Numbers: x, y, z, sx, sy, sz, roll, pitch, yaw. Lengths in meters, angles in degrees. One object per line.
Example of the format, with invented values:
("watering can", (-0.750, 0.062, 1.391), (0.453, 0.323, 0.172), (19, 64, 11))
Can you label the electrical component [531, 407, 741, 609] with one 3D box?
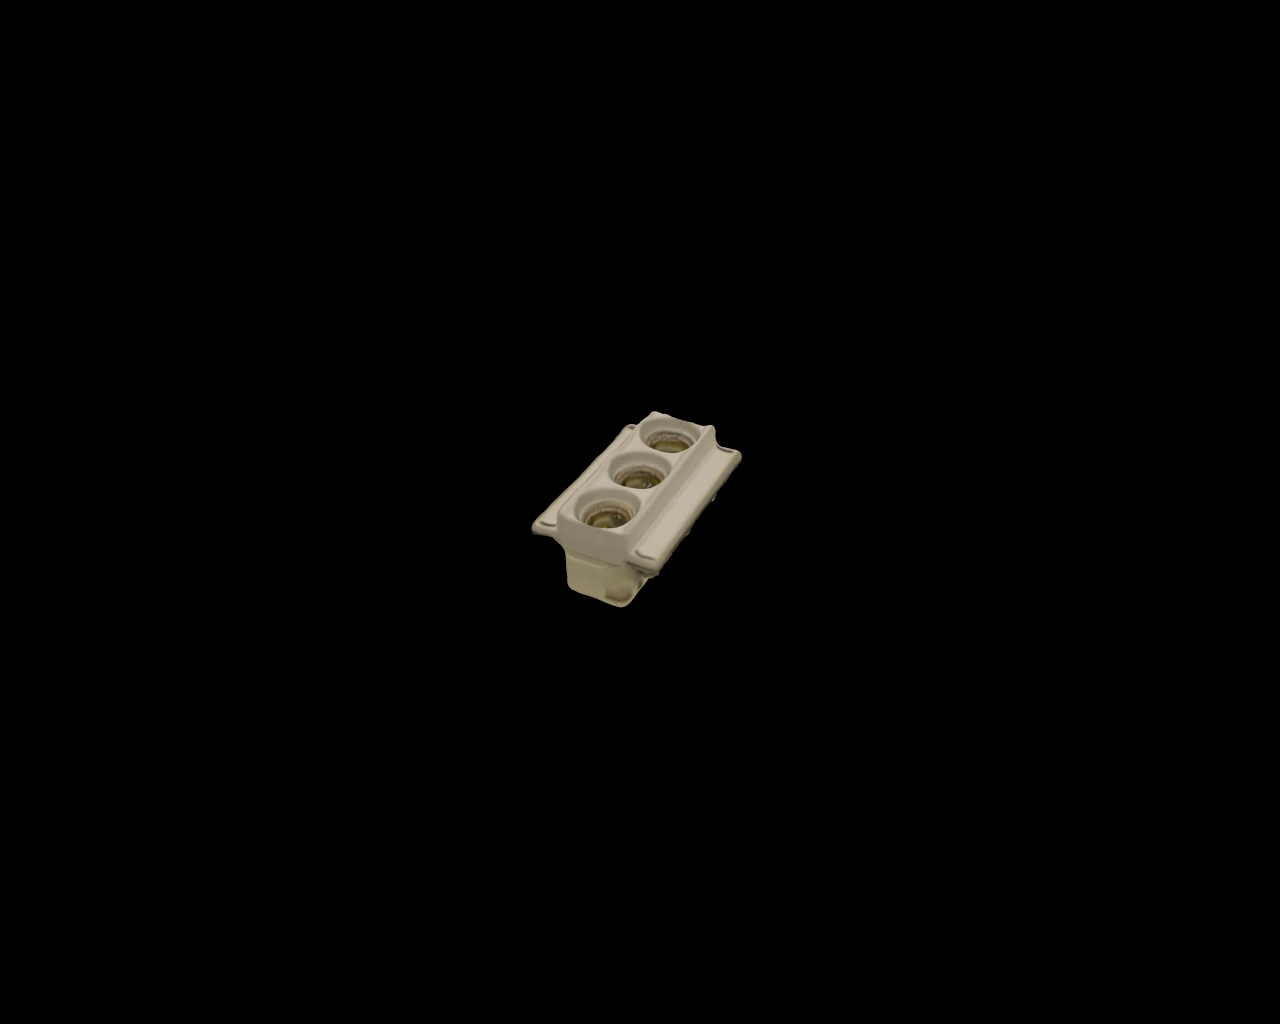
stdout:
("electrical component", (0.001, -0.003, 0.650), (0.079, 0.063, 0.121), (17, 42, 21))
